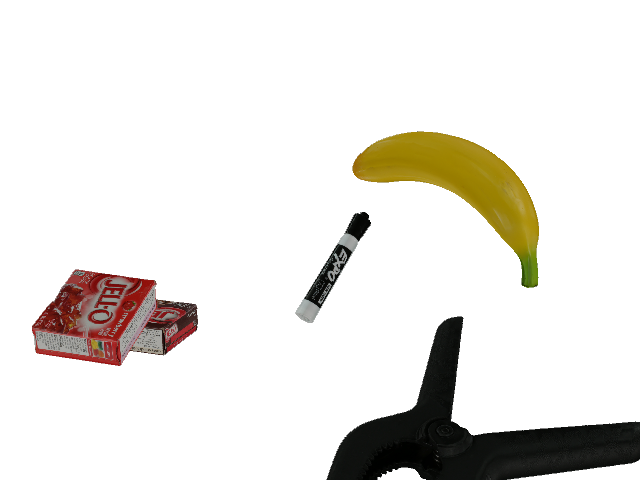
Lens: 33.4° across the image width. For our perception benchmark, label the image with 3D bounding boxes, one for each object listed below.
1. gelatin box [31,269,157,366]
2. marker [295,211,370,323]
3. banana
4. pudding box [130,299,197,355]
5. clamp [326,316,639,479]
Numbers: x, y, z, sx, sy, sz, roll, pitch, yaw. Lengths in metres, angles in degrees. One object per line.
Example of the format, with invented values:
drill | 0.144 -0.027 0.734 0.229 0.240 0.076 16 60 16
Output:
gelatin box | -0.182 0.061 0.869 0.073 0.030 0.089 8 33 11
marker | 0.014 0.024 1.016 0.020 0.121 0.020 28 -18 10
banana | 0.091 -0.041 0.761 0.037 0.070 0.198 12 18 -42
pudding box | -0.213 0.098 1.248 0.114 0.039 0.090 3 15 18
clamp | 0.072 0.122 0.654 0.209 0.036 0.165 -23 37 -27
